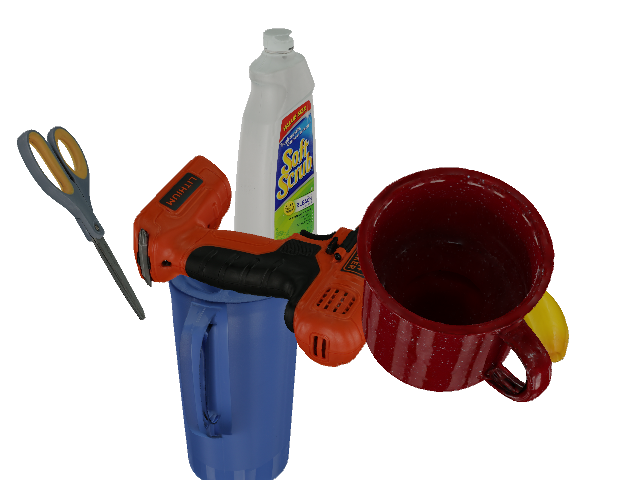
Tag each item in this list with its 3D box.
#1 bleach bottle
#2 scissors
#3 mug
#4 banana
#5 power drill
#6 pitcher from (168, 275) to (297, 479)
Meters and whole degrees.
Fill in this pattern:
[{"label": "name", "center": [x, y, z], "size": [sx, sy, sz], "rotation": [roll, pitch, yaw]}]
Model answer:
[{"label": "bleach bottle", "center": [-0.050, -0.098, 1.138], "size": [0.068, 0.251, 0.102], "rotation": [21, 32, 36]}, {"label": "scissors", "center": [-0.213, -0.026, 1.001], "size": [0.016, 0.201, 0.096], "rotation": [-24, 26, 19]}, {"label": "mug", "center": [0.070, 0.032, 0.530], "size": [0.093, 0.117, 0.081], "rotation": [-34, -25, -20]}, {"label": "banana", "center": [0.191, 0.061, 1.060], "size": [0.069, 0.037, 0.198], "rotation": [-33, 36, -17]}, {"label": "power drill", "center": [-0.022, -0.003, 0.755], "size": [0.188, 0.057, 0.184], "rotation": [16, 40, 20]}, {"label": "pitcher", "center": [-0.090, 0.135, 1.088], "size": [0.149, 0.243, 0.145], "rotation": [-11, 28, -24]}]
